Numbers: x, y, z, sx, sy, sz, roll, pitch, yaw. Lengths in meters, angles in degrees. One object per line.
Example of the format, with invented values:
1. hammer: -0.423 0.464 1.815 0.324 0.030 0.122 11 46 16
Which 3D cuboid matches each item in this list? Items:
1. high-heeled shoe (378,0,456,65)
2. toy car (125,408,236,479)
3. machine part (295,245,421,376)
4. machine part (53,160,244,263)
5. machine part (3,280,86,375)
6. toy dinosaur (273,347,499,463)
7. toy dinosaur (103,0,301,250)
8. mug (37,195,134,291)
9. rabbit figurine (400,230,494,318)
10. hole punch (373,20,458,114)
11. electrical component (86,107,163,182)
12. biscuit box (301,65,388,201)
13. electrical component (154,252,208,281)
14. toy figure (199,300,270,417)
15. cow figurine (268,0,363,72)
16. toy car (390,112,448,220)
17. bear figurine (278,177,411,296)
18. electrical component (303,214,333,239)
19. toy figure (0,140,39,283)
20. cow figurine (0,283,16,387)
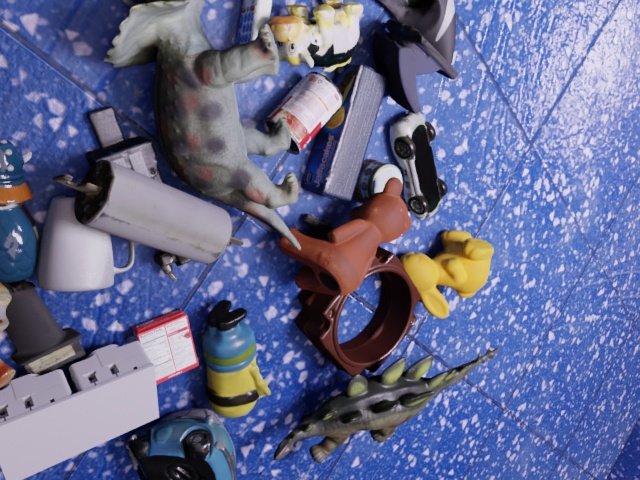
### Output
1. high-heeled shoe: 0.124 -0.352 0.801 0.145 0.086 0.248 -47 112 -39
2. toy car: -0.191 0.299 0.783 0.103 0.162 0.109 -66 151 -60
3. machine part: 0.073 0.121 0.940 0.201 0.087 0.200 -46 128 -14
4. machine part: -0.190 -0.028 0.631 0.243 0.079 0.079 23 91 -46
5. machine part: -0.343 0.106 0.647 0.084 0.039 0.138 -27 123 -18
6. toy dinosaur: 0.126 0.286 0.963 0.471 0.105 0.198 -14 152 -32
7. toy dinosaur: -0.133 -0.139 0.653 0.192 0.131 0.404 -6 118 1
8. mug: -0.275 0.001 0.635 0.109 0.081 0.107 -3 99 -32
9. rabbit figurine: 0.225 0.061 1.039 0.173 0.122 0.162 -3 117 -23
10. hole punch: 0.130 -0.267 0.825 0.115 0.142 0.092 36 106 -31
11. electrical component: -0.238 -0.098 0.650 0.075 0.048 0.119 -25 121 -29
12. biscuit box: 0.037 -0.163 0.829 0.062 0.059 0.202 12 97 -41
13. electrical component: -0.183 0.007 0.733 0.102 0.045 0.078 -31 94 -28
14. toy figure: -0.136 0.182 0.805 0.089 0.082 0.179 -18 121 -20
15. cow figurine: -0.010 -0.272 0.735 0.167 0.068 0.098 -34 138 -41
16. toy car: 0.175 -0.128 0.951 0.073 0.056 0.201 -40 127 -28
17. bear figurine: 0.050 -0.010 0.837 0.196 0.132 0.120 -53 139 -28
18. electrical component: -0.002 -0.003 0.880 0.094 0.021 0.063 31 85 -40
19. toy figure: -0.345 -0.031 0.583 0.058 0.064 0.154 1 103 1
20. cow figurine: -0.396 0.119 0.568 0.195 0.127 0.085 -51 172 7
